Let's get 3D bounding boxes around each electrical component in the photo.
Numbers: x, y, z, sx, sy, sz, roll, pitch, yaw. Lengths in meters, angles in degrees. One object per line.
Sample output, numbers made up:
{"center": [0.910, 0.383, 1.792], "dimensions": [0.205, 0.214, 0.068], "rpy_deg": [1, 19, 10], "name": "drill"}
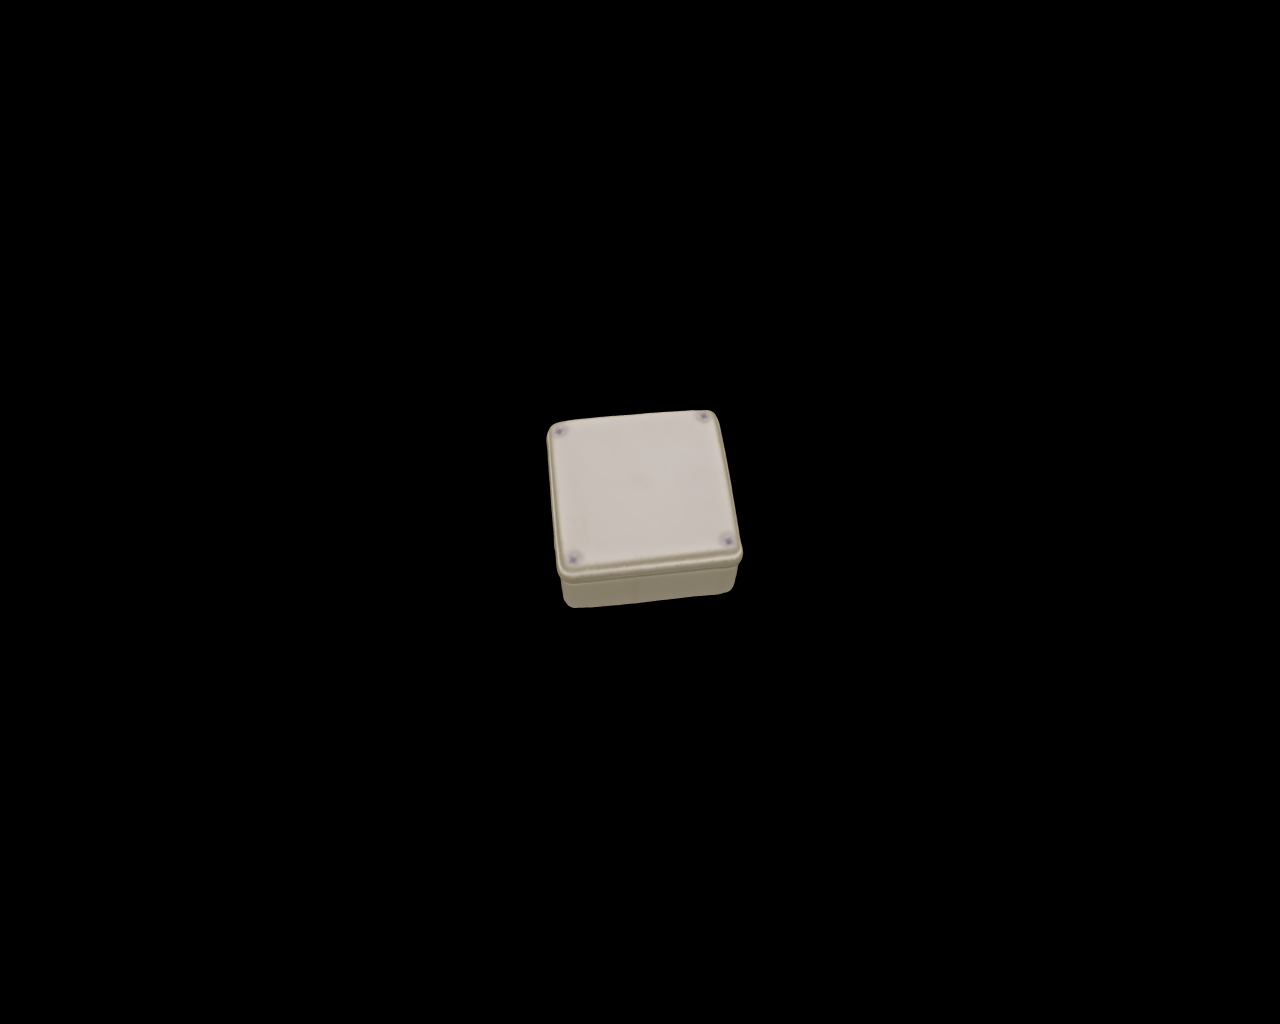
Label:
{"center": [0.001, -0.003, 0.650], "dimensions": [0.109, 0.109, 0.056], "rpy_deg": [-5, -31, -3], "name": "electrical component"}
